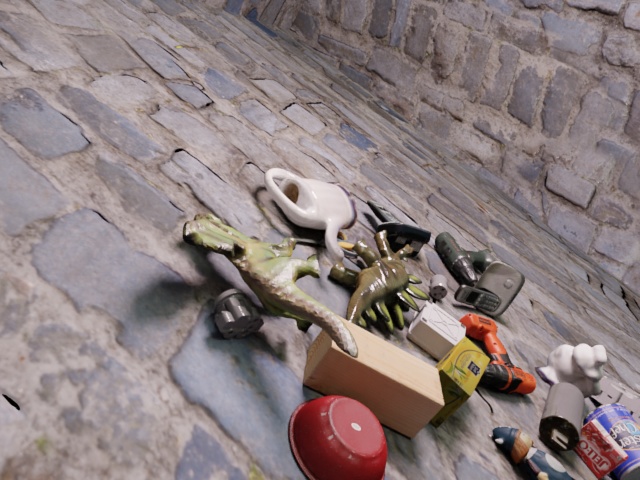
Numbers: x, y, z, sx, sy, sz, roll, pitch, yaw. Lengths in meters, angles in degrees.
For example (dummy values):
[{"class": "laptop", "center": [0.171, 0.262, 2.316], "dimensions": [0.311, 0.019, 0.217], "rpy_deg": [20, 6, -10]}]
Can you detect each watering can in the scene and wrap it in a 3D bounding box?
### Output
[{"class": "watering can", "center": [0.004, -0.061, 1.212], "dimensions": [0.224, 0.102, 0.353], "rpy_deg": [3, 36, -46]}]

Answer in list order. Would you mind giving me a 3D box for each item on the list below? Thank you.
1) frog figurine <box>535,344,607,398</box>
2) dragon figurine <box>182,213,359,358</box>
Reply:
[{"class": "frog figurine", "center": [0.627, 0.305, 1.242], "dimensions": [0.122, 0.157, 0.140], "rpy_deg": [24, 26, -23]}, {"class": "dragon figurine", "center": [-0.112, 0.045, 0.817], "dimensions": [0.241, 0.122, 0.415], "rpy_deg": [25, 5, -31]}]
